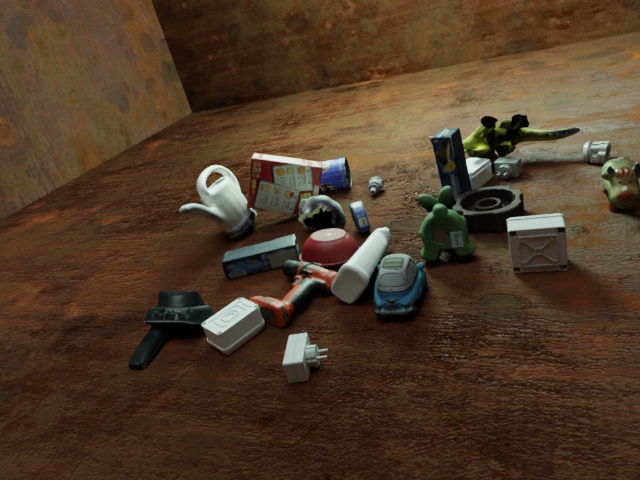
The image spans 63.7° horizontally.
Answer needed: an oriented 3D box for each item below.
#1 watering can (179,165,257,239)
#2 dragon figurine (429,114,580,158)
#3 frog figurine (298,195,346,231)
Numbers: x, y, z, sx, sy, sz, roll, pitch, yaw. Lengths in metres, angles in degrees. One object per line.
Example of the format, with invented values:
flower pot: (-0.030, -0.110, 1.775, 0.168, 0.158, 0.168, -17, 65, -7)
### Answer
watering can: (-0.301, -0.097, 1.552, 0.103, 0.222, 0.355, -27, 22, 23)
dragon figurine: (0.546, -0.308, 1.587, 0.410, 0.122, 0.243, 0, 5, 3)
frog figurine: (0.004, -0.073, 1.453, 0.137, 0.121, 0.162, 18, 16, -5)
